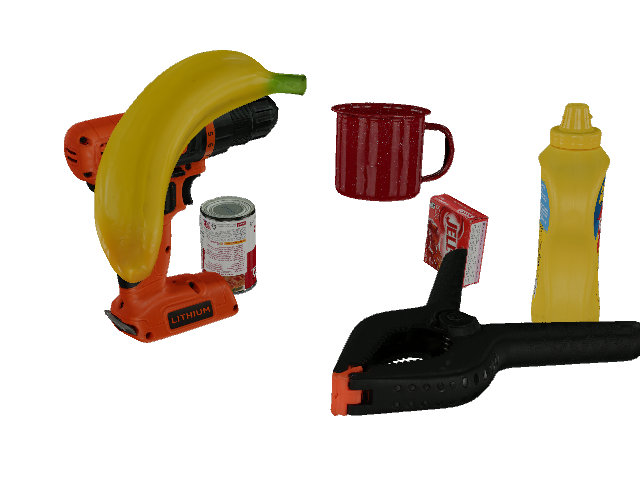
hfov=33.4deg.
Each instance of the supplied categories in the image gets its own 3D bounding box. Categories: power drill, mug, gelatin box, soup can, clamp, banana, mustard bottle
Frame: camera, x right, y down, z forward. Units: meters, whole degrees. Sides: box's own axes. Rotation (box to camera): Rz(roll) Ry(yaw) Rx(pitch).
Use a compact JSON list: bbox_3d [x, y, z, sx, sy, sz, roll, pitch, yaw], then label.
[{"bbox_3d":[-0.111,-0.023,0.862,0.184,0.188,0.057,-16,25,-32],"label":"power drill"},{"bbox_3d":[0.067,-0.083,1.005,0.117,0.081,0.093,1,14,-2],"label":"mug"},{"bbox_3d":[0.157,-0.001,1.249,0.030,0.089,0.073,-15,32,-31],"label":"gelatin box"},{"bbox_3d":[-0.112,0.005,1.289,0.068,0.102,0.068,1,26,-1],"label":"soup can"},{"bbox_3d":[0.081,0.059,0.686,0.209,0.036,0.165,-15,28,-32],"label":"clamp"},{"bbox_3d":[-0.076,-0.055,0.571,0.070,0.037,0.197,18,44,16],"label":"banana"},{"bbox_3d":[0.210,-0.019,0.895,0.058,0.192,0.096,3,19,13],"label":"mustard bottle"}]
